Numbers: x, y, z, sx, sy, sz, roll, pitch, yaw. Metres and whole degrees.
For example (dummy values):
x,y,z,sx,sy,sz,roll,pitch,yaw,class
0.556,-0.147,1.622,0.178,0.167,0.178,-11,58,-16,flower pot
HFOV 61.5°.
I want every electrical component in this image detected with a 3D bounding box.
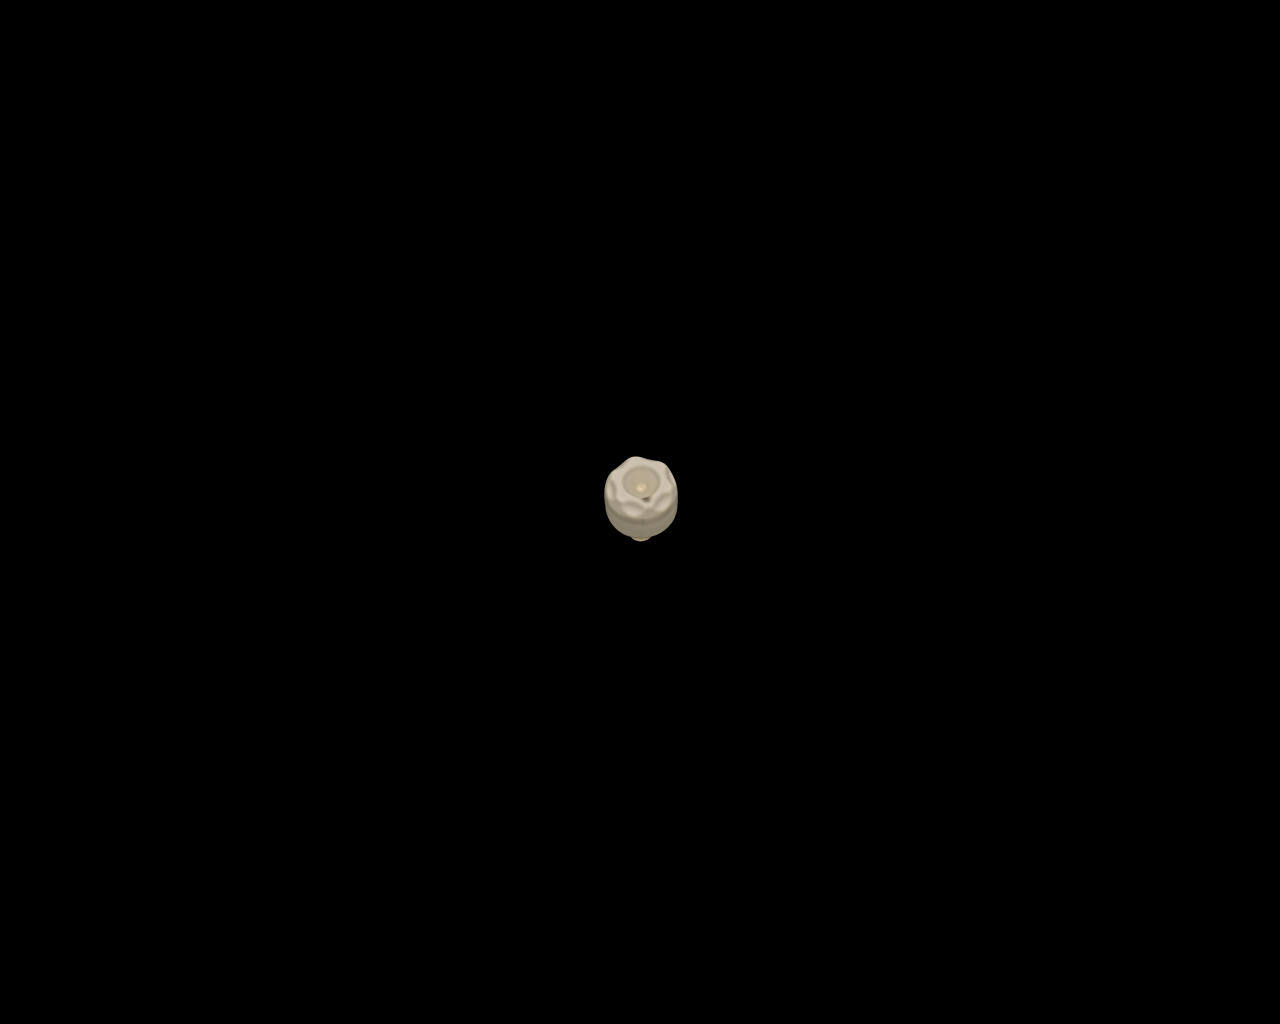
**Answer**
x,y,z,sx,sy,sz,roll,pitch,yaw,class
0.001,-0.003,0.650,0.043,0.043,0.062,0,-32,0,electrical component
